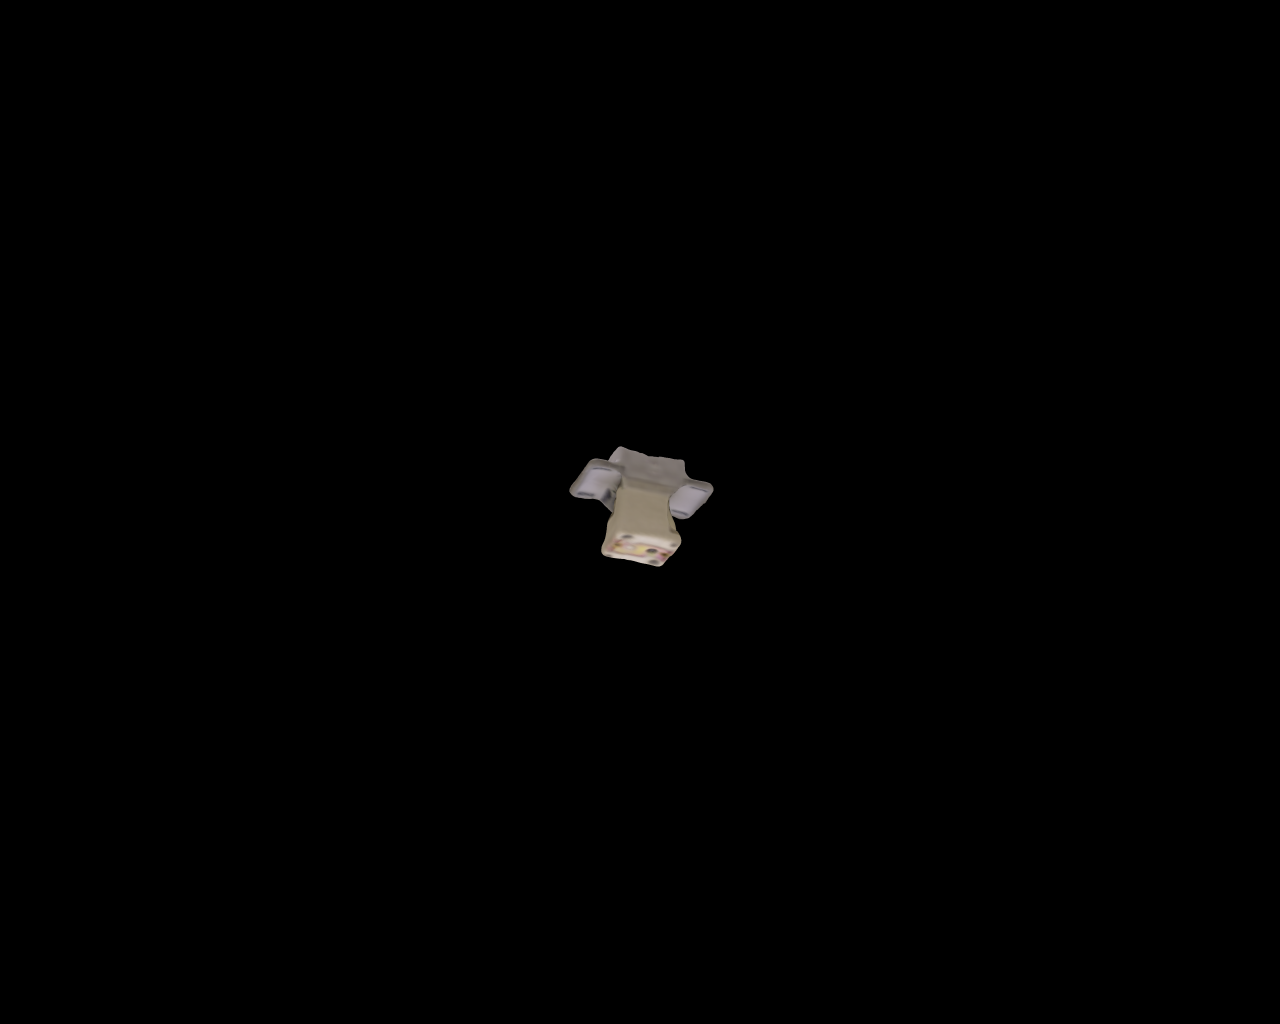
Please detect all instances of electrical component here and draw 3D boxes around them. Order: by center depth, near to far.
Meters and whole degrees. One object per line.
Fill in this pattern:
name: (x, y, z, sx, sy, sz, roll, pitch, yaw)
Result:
electrical component: (0.001, -0.003, 0.650, 0.081, 0.064, 0.042, 11, -32, -18)
